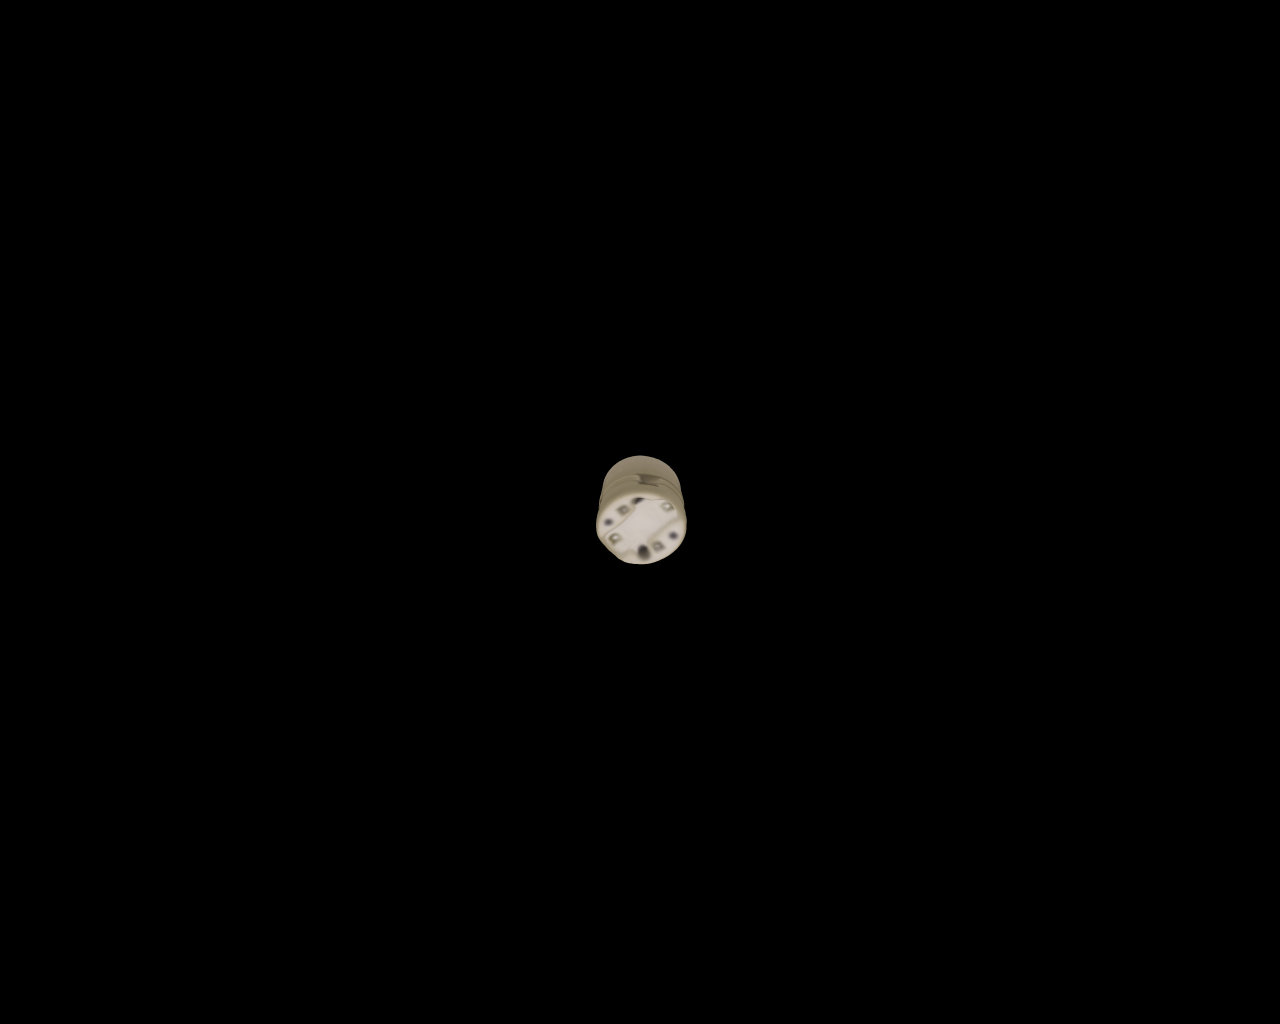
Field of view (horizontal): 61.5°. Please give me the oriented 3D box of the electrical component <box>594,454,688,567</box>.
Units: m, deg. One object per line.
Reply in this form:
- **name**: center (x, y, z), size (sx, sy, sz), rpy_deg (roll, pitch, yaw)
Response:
- **electrical component**: center (0.001, -0.003, 0.650), size (0.055, 0.055, 0.047), rpy_deg (0, 34, 0)
